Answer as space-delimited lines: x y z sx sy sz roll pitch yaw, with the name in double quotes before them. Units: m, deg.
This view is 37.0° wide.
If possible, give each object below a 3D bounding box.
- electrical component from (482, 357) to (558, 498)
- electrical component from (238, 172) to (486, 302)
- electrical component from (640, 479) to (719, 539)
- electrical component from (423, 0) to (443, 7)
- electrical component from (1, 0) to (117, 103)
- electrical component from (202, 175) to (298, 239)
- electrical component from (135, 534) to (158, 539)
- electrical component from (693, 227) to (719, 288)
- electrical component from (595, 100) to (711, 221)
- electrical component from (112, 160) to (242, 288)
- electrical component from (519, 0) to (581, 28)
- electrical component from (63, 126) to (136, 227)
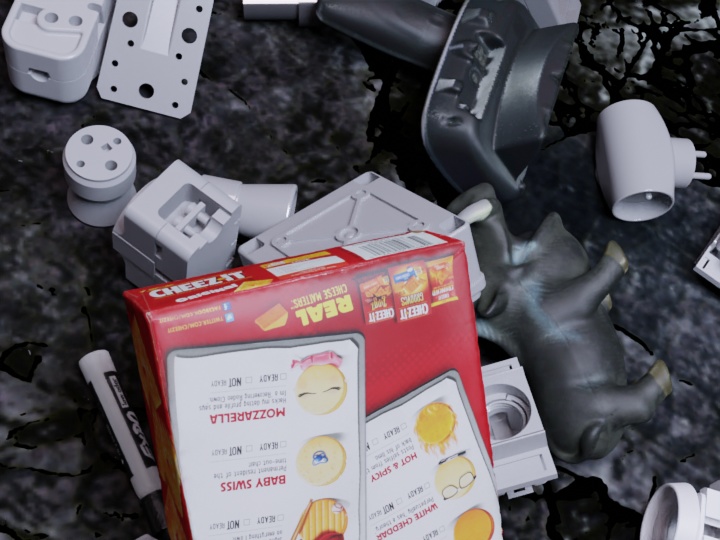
"electrical component" 0.084 0.096 0.623 0.042 0.063 0.081 -16 49 4
"electrical component" 0.000 0.000 0.654 0.109 0.056 0.109 -32 37 -21
"electrical component" 0.205 0.160 0.642 0.057 0.058 0.078 17 61 -5
"electrical component" 0.024 -0.242 0.820 0.100 0.048 0.099 16 61 -3
"electrical component" -0.201 -0.164 0.728 0.054 0.059 0.095 14 61 -4
"electrical component" -0.077 -0.040 0.699 0.065 0.044 0.044 11 61 0
"electrical component" -0.124 0.176 0.575 0.062 0.043 0.043 -39 76 -25
"electrical component" 0.273 -0.022 0.747 0.042 0.063 0.081 36 62 9
"electrical component" 0.214 -0.077 0.775 0.079 0.044 0.077 3 63 -10
"electrical component" -0.112 -0.019 0.652 0.056 0.089 0.050 36 62 8
"electrical component" 0.115 -0.207 0.812 0.076 0.083 0.047 -2 55 31
"electrical component" -0.165 -0.059 0.683 0.045 0.055 0.045 5 62 -9
